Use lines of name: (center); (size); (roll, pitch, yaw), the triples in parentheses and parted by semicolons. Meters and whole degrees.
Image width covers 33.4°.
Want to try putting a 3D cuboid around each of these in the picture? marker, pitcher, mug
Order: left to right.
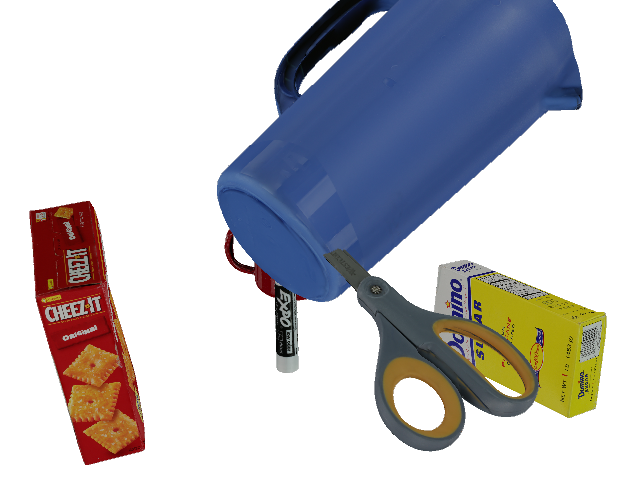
mug: (-0.039, 0.009, 1.083); (0.117, 0.081, 0.093); (-2, 26, -5)
marker: (-0.028, 0.051, 0.873); (0.020, 0.121, 0.020); (-1, 22, 0)
pitcher: (0.041, -0.080, 0.718); (0.242, 0.145, 0.149); (-43, 18, -21)

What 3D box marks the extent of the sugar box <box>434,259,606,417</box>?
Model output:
sugar box: (0.179, 0.087, 0.992); (0.048, 0.093, 0.176); (-11, 21, -39)

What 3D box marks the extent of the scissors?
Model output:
scissors: (0.025, 0.046, 0.600); (0.202, 0.016, 0.096); (31, 53, 22)

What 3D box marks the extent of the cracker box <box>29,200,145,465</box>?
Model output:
cracker box: (-0.236, 0.092, 1.084); (0.072, 0.214, 0.164); (-12, 33, -10)
